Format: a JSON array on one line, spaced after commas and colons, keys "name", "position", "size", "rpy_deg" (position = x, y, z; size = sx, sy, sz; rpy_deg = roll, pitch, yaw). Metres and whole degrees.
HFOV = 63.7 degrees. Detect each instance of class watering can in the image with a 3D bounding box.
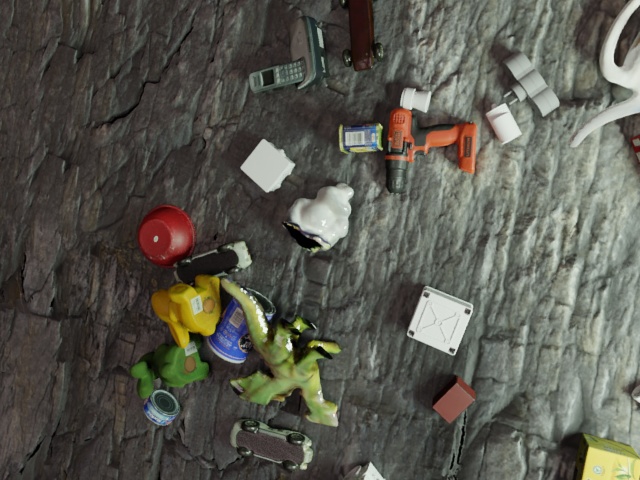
[{"name": "watering can", "position": [0.623, -0.301, 0.951], "size": [0.225, 0.104, 0.346], "rpy_deg": [25, 97, 12]}]

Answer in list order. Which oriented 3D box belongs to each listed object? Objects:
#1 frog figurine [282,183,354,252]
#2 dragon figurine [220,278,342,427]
[{"name": "frog figurine", "position": [0.003, -0.058, 1.146], "size": [0.138, 0.120, 0.162], "rpy_deg": [22, 62, 21]}, {"name": "dragon figurine", "position": [-0.106, 0.272, 1.131], "size": [0.408, 0.124, 0.240], "rpy_deg": [37, 104, -9]}]
